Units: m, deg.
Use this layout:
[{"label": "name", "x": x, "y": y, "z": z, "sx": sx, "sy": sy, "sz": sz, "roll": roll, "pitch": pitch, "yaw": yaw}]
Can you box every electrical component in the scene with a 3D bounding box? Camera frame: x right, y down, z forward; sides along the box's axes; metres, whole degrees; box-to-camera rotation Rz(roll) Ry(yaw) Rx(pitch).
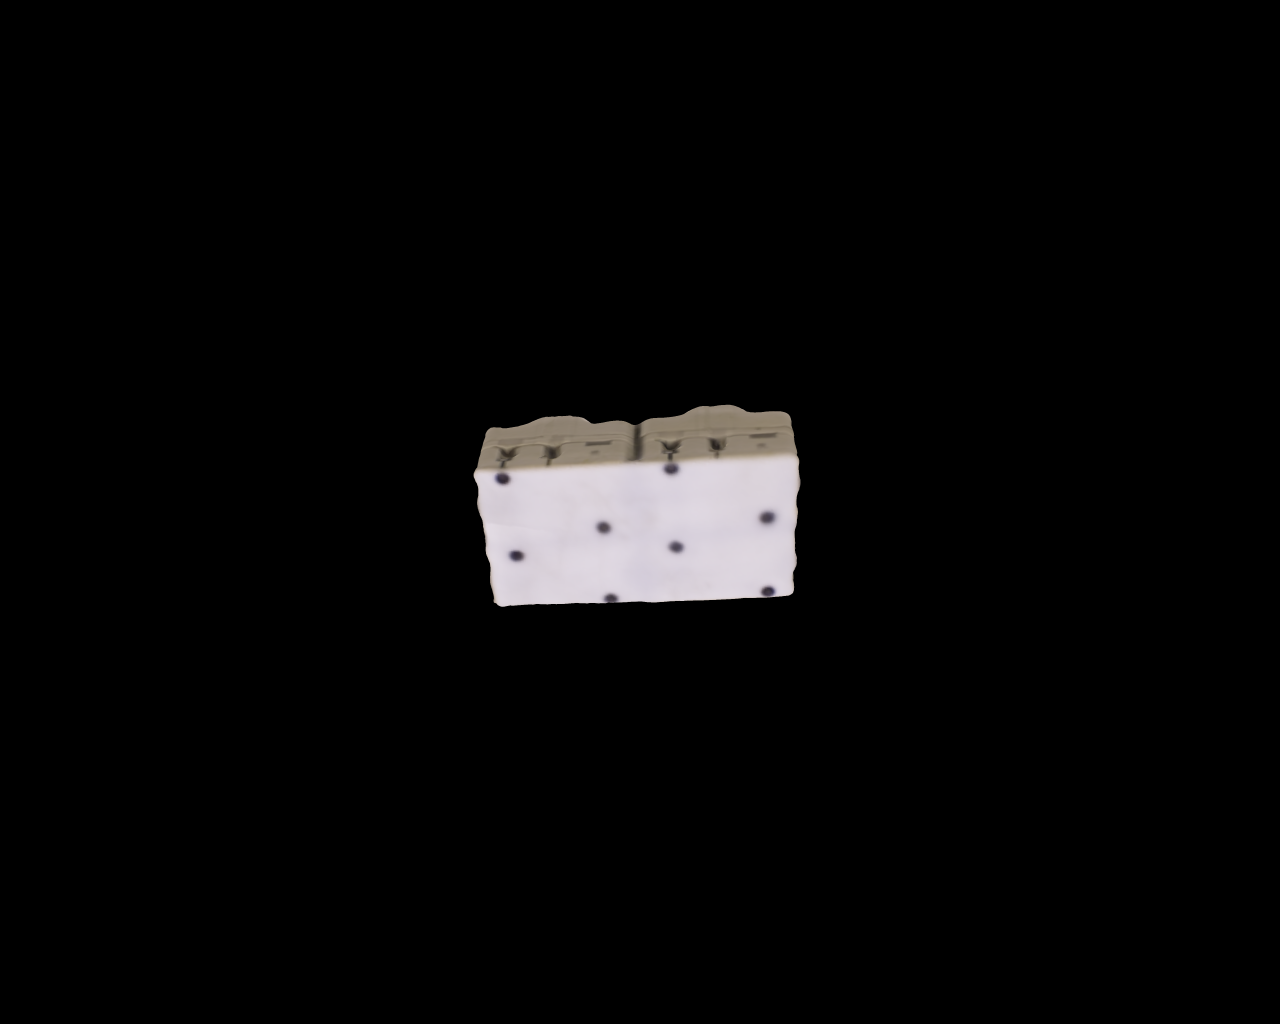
[{"label": "electrical component", "x": 0.001, "y": -0.003, "z": 0.650, "sx": 0.186, "sy": 0.105, "sz": 0.060, "roll": -3, "pitch": 35, "yaw": 2}]
